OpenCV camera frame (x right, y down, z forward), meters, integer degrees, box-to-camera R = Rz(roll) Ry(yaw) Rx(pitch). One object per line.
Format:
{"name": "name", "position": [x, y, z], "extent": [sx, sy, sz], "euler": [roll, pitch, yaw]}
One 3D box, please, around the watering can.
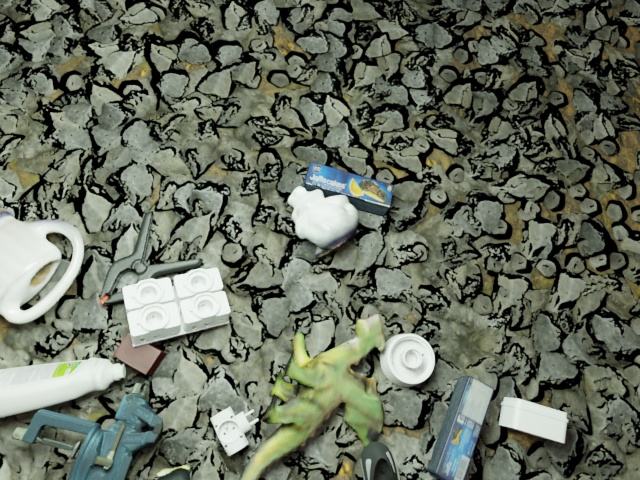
{"name": "watering can", "position": [-0.626, 0.086, 0.994], "extent": [0.225, 0.102, 0.352], "euler": [35, 71, 6]}

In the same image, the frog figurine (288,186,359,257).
{"name": "frog figurine", "position": [0.003, -0.056, 1.120], "extent": [0.137, 0.123, 0.159], "euler": [-34, 90, 3]}

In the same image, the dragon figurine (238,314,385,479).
{"name": "dragon figurine", "position": [0.016, 0.329, 1.000], "extent": [0.242, 0.121, 0.414], "euler": [23, 78, -8]}
